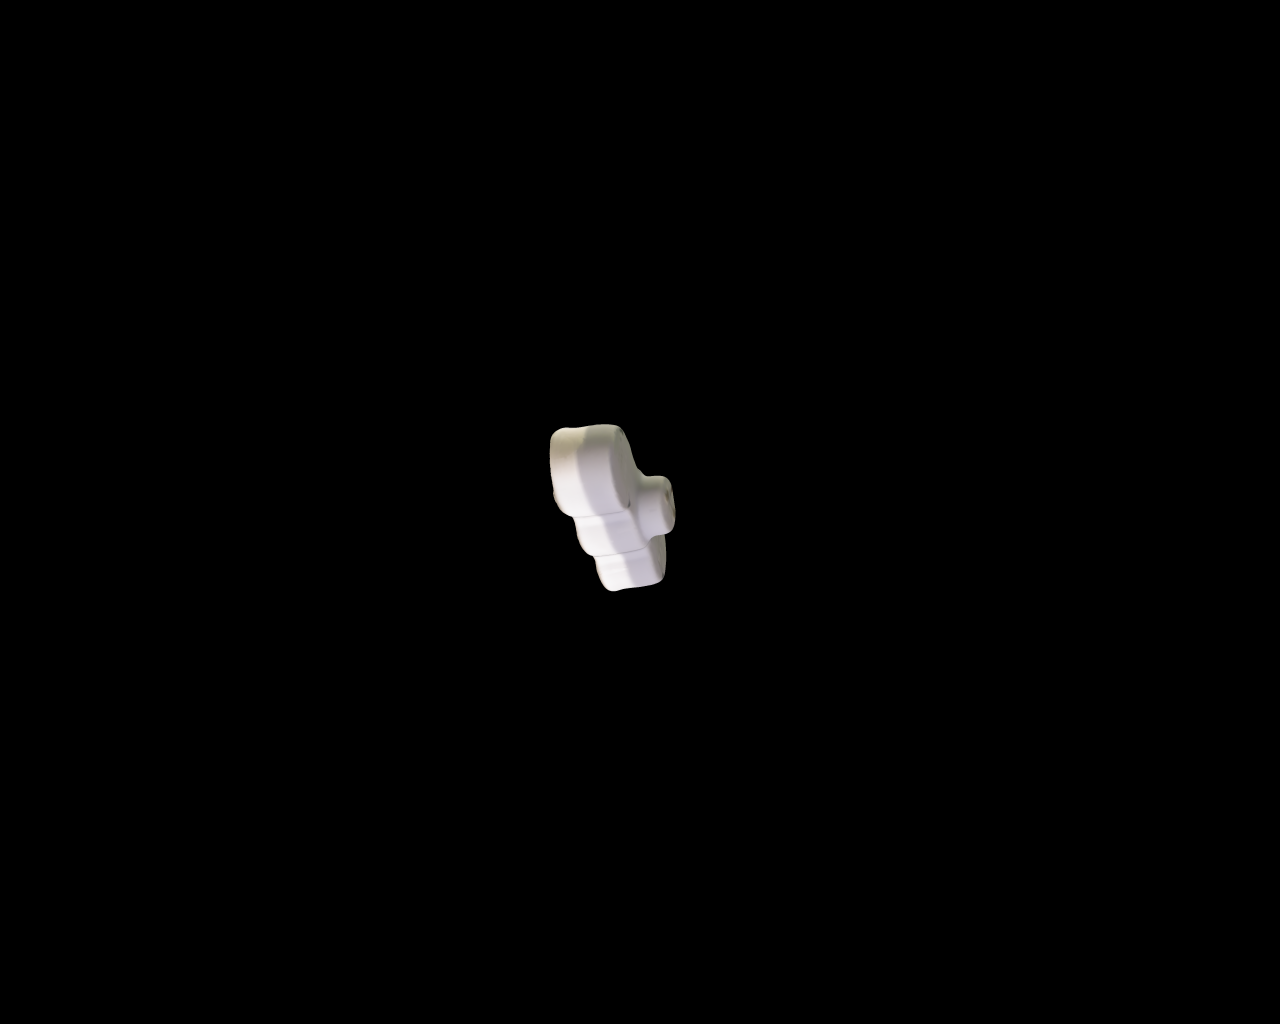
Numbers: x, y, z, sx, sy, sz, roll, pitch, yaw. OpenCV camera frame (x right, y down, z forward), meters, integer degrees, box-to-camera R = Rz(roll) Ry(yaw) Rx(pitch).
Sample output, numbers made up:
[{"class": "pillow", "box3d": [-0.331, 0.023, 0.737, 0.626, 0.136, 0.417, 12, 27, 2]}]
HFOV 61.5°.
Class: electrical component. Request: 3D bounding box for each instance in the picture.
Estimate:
[{"class": "electrical component", "box3d": [0.001, -0.003, 0.650, 0.074, 0.052, 0.138, -8, -35, 11]}]
